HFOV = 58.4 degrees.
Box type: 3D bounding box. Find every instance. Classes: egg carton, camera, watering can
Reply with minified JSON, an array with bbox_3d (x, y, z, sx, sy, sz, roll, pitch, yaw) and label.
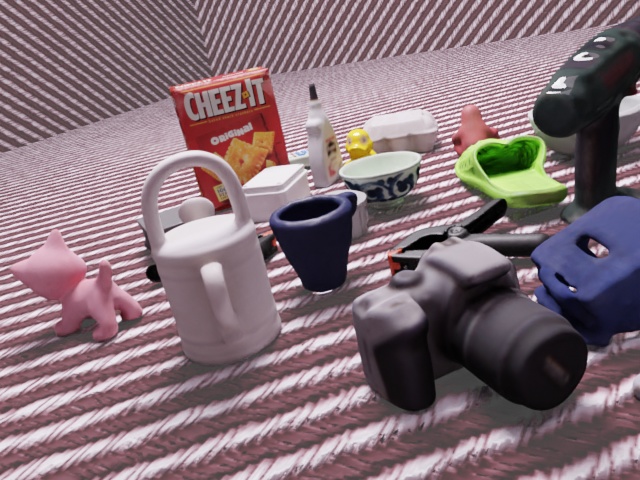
[{"bbox_3d":[0.152,-0.205,1.104,0.150,0.069,0.107,-7,22,12],"label":"egg carton"},{"bbox_3d":[0.112,0.064,0.425,0.143,0.101,0.136,-19,23,-18],"label":"camera"},{"bbox_3d":[-0.110,0.009,0.548,0.101,0.194,0.172,-26,26,-31],"label":"watering can"}]

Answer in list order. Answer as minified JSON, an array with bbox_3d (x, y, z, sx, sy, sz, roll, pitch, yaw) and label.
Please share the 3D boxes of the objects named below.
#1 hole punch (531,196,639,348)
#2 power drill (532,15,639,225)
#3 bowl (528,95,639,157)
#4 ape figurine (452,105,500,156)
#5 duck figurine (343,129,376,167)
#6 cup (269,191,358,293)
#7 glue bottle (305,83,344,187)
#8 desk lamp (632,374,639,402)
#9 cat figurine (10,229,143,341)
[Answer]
[{"bbox_3d":[0.237,0.021,0.479,0.101,0.091,0.108,-13,22,-2],"label":"hole punch"},{"bbox_3d":[0.323,-0.130,0.647,0.230,0.209,0.075,-28,27,-35],"label":"power drill"},{"bbox_3d":[0.408,-0.170,0.880,0.167,0.075,0.167,-10,22,4],"label":"bowl"},{"bbox_3d":[0.259,-0.182,0.964,0.077,0.092,0.076,0,25,27],"label":"ape figurine"},{"bbox_3d":[0.072,-0.151,0.992,0.077,0.086,0.105,-5,23,17],"label":"duck figurine"},{"bbox_3d":[0.006,0.002,0.639,0.091,0.095,0.118,10,31,43],"label":"cup"},{"bbox_3d":[0.001,-0.183,0.989,0.037,0.173,0.078,-1,25,26],"label":"glue bottle"},{"bbox_3d":[0.300,-0.007,0.349,0.204,0.214,0.117,-23,24,-25],"label":"desk lamp"},{"bbox_3d":[-0.279,0.046,0.648,0.127,0.118,0.067,-1,24,25],"label":"cat figurine"}]
